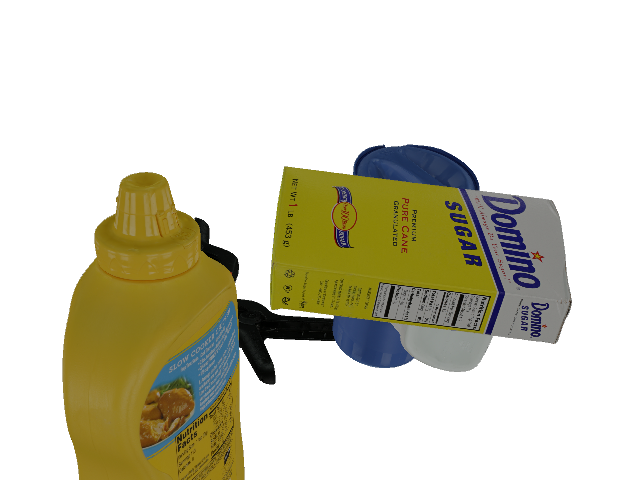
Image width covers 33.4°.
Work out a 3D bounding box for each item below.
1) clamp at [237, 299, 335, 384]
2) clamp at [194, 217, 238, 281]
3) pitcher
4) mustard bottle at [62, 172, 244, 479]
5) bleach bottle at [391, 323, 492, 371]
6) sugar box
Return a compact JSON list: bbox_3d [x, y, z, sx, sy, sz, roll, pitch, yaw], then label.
[{"bbox_3d":[-0.082,0.107,1.241,0.210,0.036,0.164,14,22,29],"label":"clamp"},{"bbox_3d":[-0.125,0.014,1.037,0.120,0.039,0.172,-19,32,-38],"label":"clamp"},{"bbox_3d":[0.085,0.029,1.167,0.145,0.243,0.149,26,40,19],"label":"pitcher"},{"bbox_3d":[-0.068,0.062,0.448,0.058,0.192,0.096,14,30,22],"label":"mustard bottle"},{"bbox_3d":[0.074,0.023,0.884,0.068,0.102,0.251,19,6,-16],"label":"bleach bottle"},{"bbox_3d":[0.059,0.007,0.654,0.176,0.048,0.093,5,44,0],"label":"sugar box"}]
